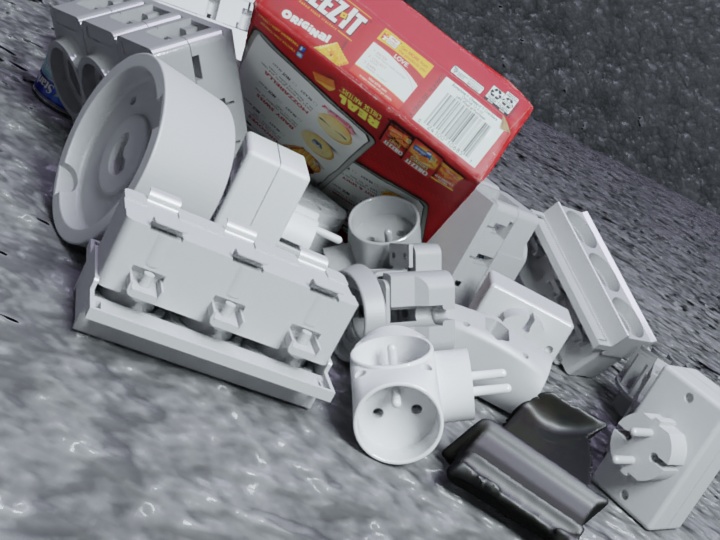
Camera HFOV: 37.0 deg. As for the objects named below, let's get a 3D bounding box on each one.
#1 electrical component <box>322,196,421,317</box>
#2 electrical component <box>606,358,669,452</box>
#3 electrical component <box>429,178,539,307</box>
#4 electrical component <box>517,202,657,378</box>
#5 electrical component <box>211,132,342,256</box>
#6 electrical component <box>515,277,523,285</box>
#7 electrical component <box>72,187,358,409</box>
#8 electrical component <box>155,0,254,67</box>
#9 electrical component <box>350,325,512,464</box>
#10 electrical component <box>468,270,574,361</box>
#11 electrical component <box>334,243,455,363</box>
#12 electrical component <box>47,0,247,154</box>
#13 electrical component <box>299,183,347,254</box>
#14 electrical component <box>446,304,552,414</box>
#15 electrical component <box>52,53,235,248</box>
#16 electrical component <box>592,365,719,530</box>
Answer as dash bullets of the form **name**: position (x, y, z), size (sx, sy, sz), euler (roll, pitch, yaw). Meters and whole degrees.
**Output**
- **electrical component**: position (0.000, 0.000, 0.669), size (0.079, 0.077, 0.043), euler (-13, 46, -5)
- **electrical component**: position (0.191, 0.097, 0.686), size (0.042, 0.063, 0.081), euler (31, 16, 13)
- **electrical component**: position (0.062, -0.042, 0.855), size (0.062, 0.089, 0.150), euler (15, 20, -40)
- **electrical component**: position (0.167, 0.017, 0.831), size (0.079, 0.063, 0.121), euler (12, 48, -47)
- **electrical component**: position (-0.048, -0.024, 0.625), size (0.076, 0.083, 0.047), euler (24, 16, -15)
- **electrical component**: position (0.169, 0.008, 0.935), size (0.108, 0.060, 0.108), euler (26, 16, -8)
- **electrical component**: position (-0.068, 0.012, 0.517), size (0.121, 0.063, 0.078), euler (22, 17, -22)
- **electrical component**: position (-0.086, -0.162, 0.852), size (0.186, 0.060, 0.105), euler (16, -14, -19)
- **electrical component**: position (0.036, 0.059, 0.545), size (0.079, 0.044, 0.077), euler (-6, 18, 2)
- **electrical component**: position (0.109, 0.044, 0.748), size (0.066, 0.047, 0.076), euler (28, 16, -3)
- **electrical component**: position (0.016, 0.024, 0.613), size (0.057, 0.078, 0.058), euler (-3, 5, -28)
- **electrical component**: position (-0.141, -0.119, 0.696), size (0.062, 0.089, 0.150), euler (-25, 35, -30)
- **electrical component**: position (-0.052, -0.030, 0.698), size (0.080, 0.051, 0.080), euler (26, 16, -8)
- **electrical component**: position (0.076, 0.050, 0.679), size (0.077, 0.043, 0.079), euler (28, 16, -1)
- **electrical component**: position (-0.112, -0.055, 0.582), size (0.060, 0.108, 0.108), euler (24, 15, -38)
- **electrical component**: position (0.167, 0.099, 0.604), size (0.076, 0.083, 0.047), euler (12, 23, -46)
